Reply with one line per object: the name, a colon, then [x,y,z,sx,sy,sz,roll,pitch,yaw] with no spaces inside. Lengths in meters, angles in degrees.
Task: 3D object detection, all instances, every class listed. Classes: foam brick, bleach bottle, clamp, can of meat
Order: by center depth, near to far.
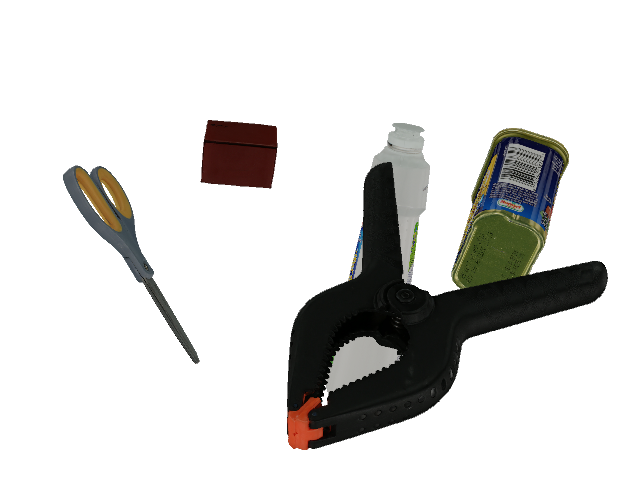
clamp: [0.042,0.036,0.610,0.165,0.036,0.209,33,53,29]
can of meat: [0.137,-0.016,0.781,0.057,0.084,0.102,19,-37,5]
bleach bottle: [0.057,0.018,0.956,0.068,0.251,0.102,10,18,3]
foam brick: [-0.086,-0.093,1.141,0.078,0.051,0.053,5,31,-3]

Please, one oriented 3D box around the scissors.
scissors: [-0.161,0.012,0.956,0.016,0.201,0.096,-29,21,13]
